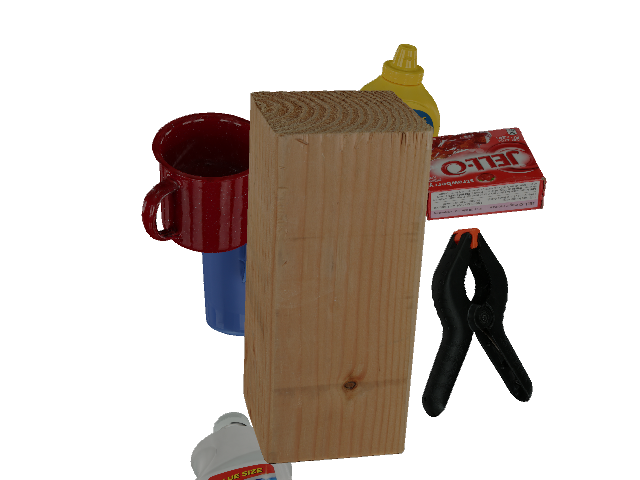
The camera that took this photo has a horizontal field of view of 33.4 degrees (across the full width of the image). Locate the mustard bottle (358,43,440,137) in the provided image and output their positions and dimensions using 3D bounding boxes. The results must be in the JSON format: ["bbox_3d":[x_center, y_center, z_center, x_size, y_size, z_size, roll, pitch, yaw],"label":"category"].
[{"bbox_3d":[0.071,-0.105,1.082,0.096,0.192,0.058,3,27,-13],"label":"mustard bottle"}]

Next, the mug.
[{"bbox_3d":[-0.095,-0.038,0.853,0.093,0.081,0.117,29,46,26],"label":"mug"}]

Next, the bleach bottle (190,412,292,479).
[{"bbox_3d":[-0.062,0.212,0.754,0.102,0.068,0.251,-6,30,-6],"label":"bleach bottle"}]

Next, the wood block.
[{"bbox_3d":[0.005,0.021,0.643,0.090,0.206,0.090,-2,23,-13],"label":"wood block"}]

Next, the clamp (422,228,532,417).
[{"bbox_3d":[0.131,0.077,0.968,0.120,0.171,0.039,-14,1,-37],"label":"clamp"}]

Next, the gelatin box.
[{"bbox_3d":[0.116,-0.051,0.798,0.089,0.030,0.073,-7,37,-3],"label":"gelatin box"}]

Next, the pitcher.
[{"bbox_3d":[-0.091,-0.004,1.352,0.145,0.243,0.148,10,16,35],"label":"pitcher"}]
